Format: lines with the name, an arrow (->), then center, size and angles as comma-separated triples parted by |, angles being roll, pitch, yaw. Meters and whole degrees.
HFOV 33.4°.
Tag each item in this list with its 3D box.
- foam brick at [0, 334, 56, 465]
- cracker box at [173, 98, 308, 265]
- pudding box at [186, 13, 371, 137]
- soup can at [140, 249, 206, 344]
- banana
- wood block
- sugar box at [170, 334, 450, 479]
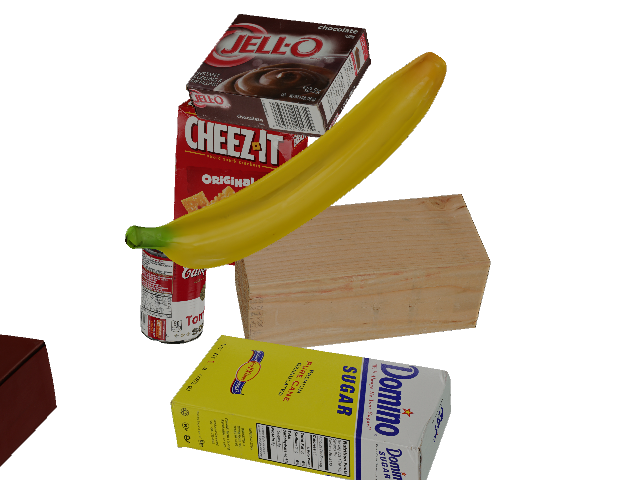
foam brick -> -0.211, 0.100, 0.668 | 0.053, 0.051, 0.078 | 6, 29, 21
cracker box -> -0.109, -0.072, 1.420 | 0.164, 0.214, 0.072 | 12, 26, 13
pudding box -> -0.030, -0.125, 0.799 | 0.114, 0.090, 0.039 | 13, -37, 22
soup can -> -0.154, 0.049, 1.114 | 0.068, 0.102, 0.068 | 5, 22, -2
banana -> -0.011, -0.035, 0.599 | 0.198, 0.037, 0.069 | -32, -15, -2
wood block -> 0.032, 0.029, 0.941 | 0.206, 0.090, 0.091 | -6, 45, -10
sugar box -> -0.004, 0.116, 0.740 | 0.176, 0.048, 0.093 | 5, 28, 18
